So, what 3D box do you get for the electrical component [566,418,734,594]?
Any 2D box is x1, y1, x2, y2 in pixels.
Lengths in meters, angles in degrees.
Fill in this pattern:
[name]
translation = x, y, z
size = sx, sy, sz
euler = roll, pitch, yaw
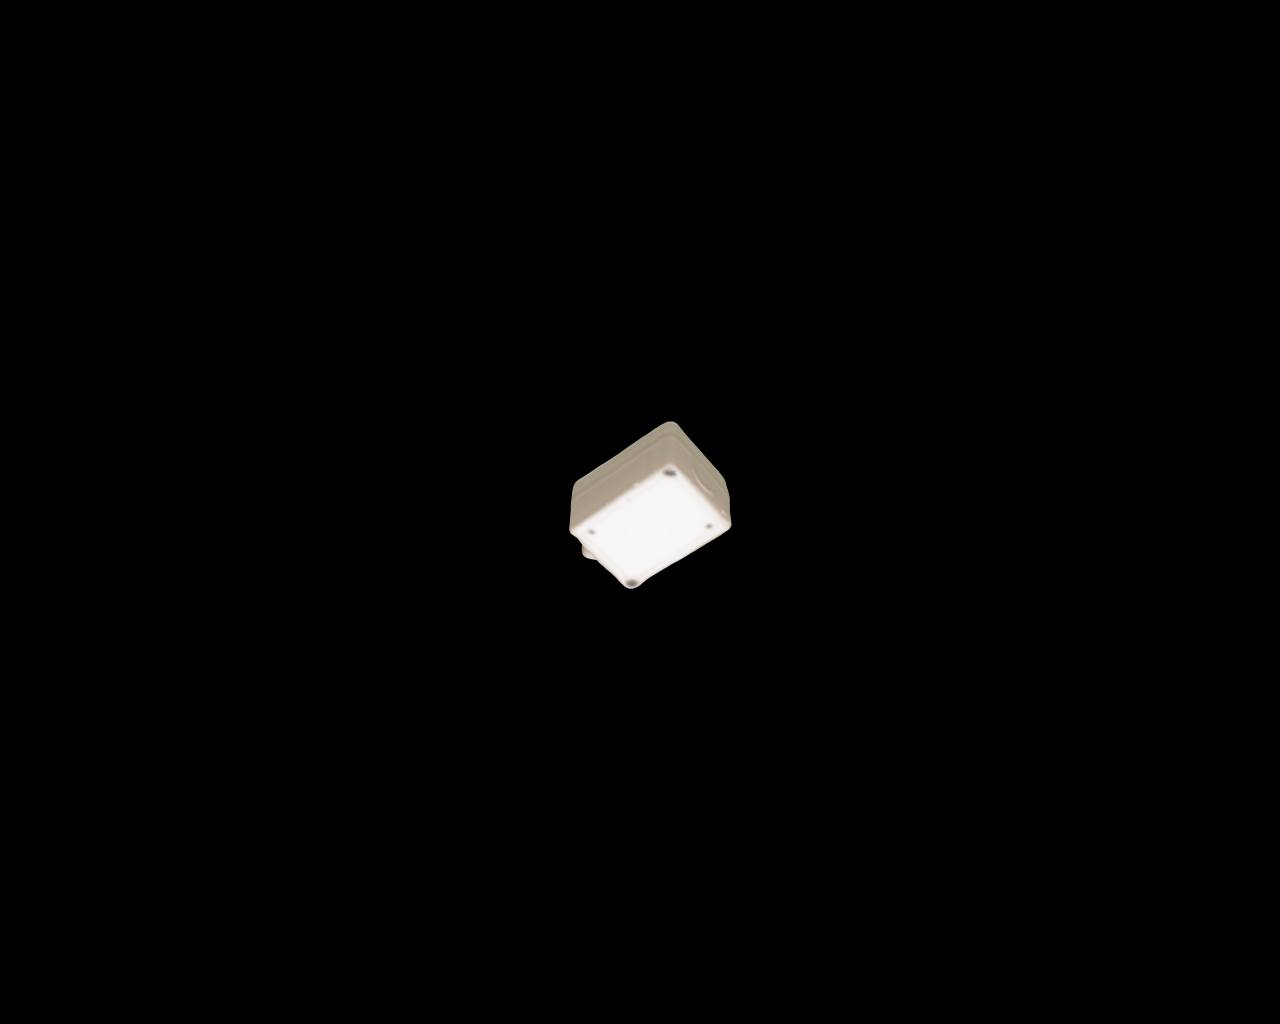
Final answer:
[electrical component]
translation = 0.001, -0.003, 0.650
size = 0.096, 0.061, 0.061
euler = -33, 29, 21
